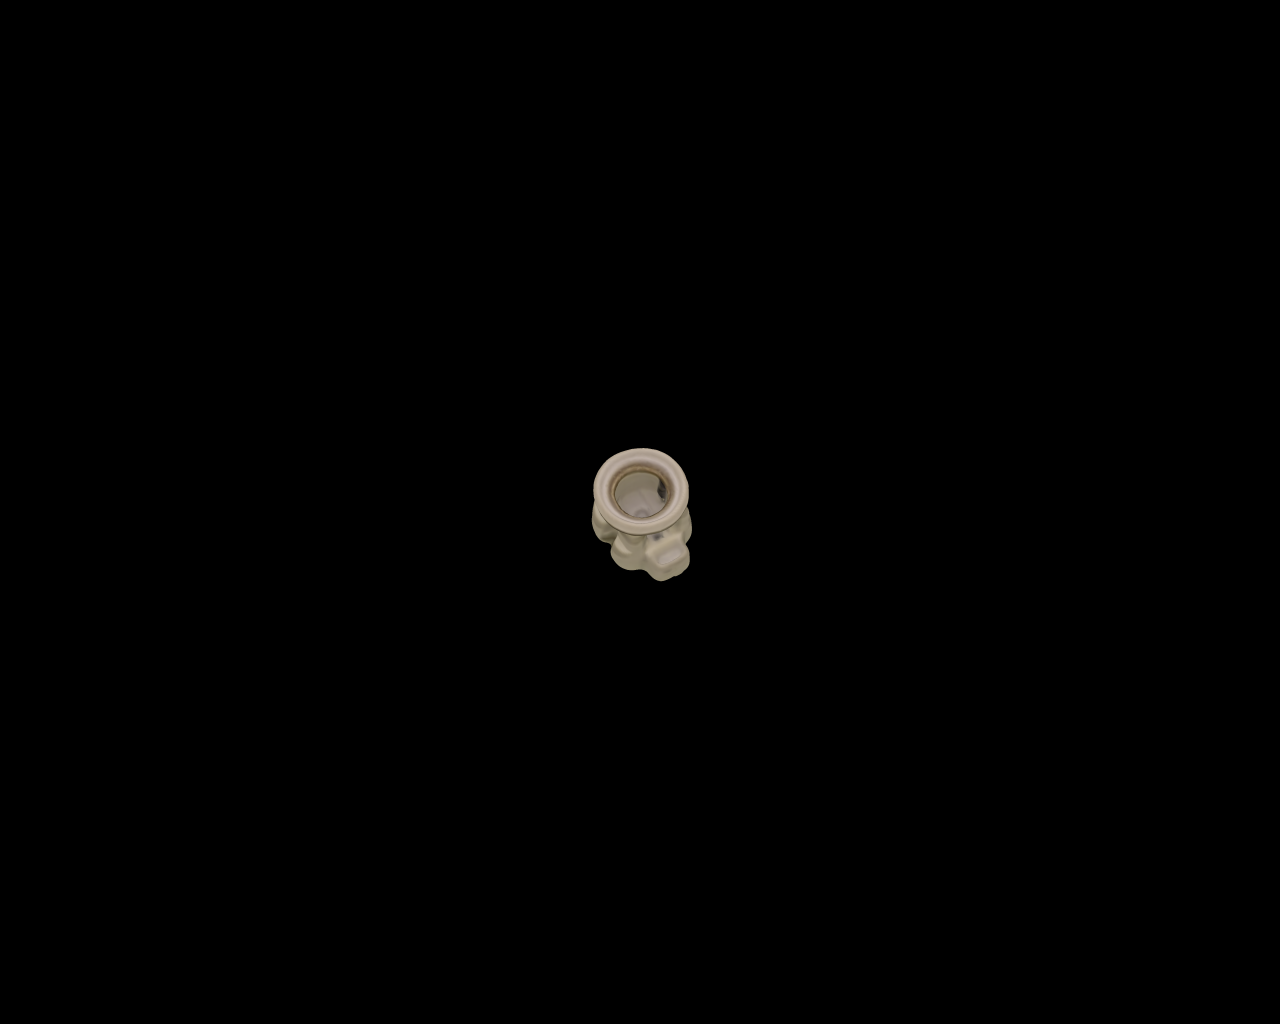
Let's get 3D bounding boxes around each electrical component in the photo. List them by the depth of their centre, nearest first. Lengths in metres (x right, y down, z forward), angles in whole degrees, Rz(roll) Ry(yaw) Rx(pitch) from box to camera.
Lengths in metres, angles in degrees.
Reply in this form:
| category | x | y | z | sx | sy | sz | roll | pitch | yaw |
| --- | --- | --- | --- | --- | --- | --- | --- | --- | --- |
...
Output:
| category | x | y | z | sx | sy | sz | roll | pitch | yaw |
| --- | --- | --- | --- | --- | --- | --- | --- | --- | --- |
| electrical component | 0.001 | -0.003 | 0.650 | 0.058 | 0.078 | 0.056 | -29 | -24 | -14 |
